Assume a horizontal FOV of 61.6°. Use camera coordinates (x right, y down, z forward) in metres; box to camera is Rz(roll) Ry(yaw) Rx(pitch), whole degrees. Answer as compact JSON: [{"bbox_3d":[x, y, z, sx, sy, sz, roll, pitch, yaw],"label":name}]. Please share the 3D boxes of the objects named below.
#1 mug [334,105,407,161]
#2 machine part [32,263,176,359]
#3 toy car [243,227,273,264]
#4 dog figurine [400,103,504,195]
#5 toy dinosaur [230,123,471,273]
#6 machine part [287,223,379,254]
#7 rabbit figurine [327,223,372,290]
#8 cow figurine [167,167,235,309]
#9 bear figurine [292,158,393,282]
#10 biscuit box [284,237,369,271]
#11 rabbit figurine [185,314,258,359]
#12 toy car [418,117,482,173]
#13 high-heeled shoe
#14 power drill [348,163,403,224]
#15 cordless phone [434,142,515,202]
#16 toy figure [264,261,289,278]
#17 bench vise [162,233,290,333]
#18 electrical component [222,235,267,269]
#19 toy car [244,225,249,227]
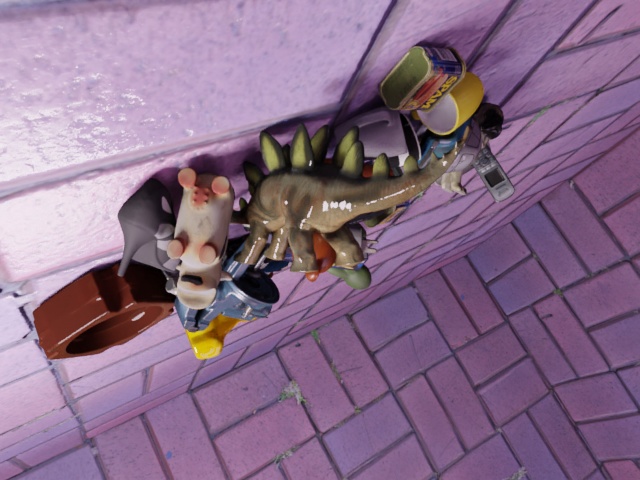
[{"bbox_3d":[0.075,-0.163,0.836,0.107,0.080,0.109,-15,173,11],"label":"mug"},{"bbox_3d":[-0.373,0.123,0.944,0.201,0.087,0.201,-34,165,10],"label":"machine part"},{"bbox_3d":[-0.051,-0.030,1.018,0.202,0.089,0.053,-28,-176,-2],"label":"toy car"},{"bbox_3d":[0.259,-0.205,1.076,0.190,0.172,0.121,-66,-161,4],"label":"dog figurine"},{"bbox_3d":[-0.009,-0.056,0.729,0.472,0.198,0.105,0,-171,41],"label":"toy dinosaur"},{"bbox_3d":[-0.002,-0.003,1.087,0.243,0.079,0.079,8,160,-3],"label":"machine part"},{"bbox_3d":[0.075,0.046,1.365,0.121,0.170,0.159,-35,165,18],"label":"rabbit figurine"},{"bbox_3d":[-0.167,0.002,0.765,0.086,0.194,0.127,8,-178,1],"label":"cow figurine"},{"bbox_3d":[0.028,-0.030,0.870,0.132,0.195,0.120,7,-178,-18],"label":"bear figurine"},{"bbox_3d":[0.002,0.019,1.183,0.203,0.059,0.062,8,149,-17],"label":"biscuit box"},{"bbox_3d":[-0.187,0.153,1.078,0.173,0.122,0.162,-24,176,-14],"label":"rabbit figurine"},{"bbox_3d":[0.239,-0.177,0.976,0.162,0.103,0.109,-59,-179,-33],"label":"toy car"},{"bbox_3d":[-0.237,-0.025,0.802,0.249,0.086,0.145,-73,-173,-83],"label":"high-heeled shoe"},{"bbox_3d":[0.103,-0.098,1.139,0.232,0.086,0.207,-21,171,-20],"label":"power drill"},{"bbox_3d":[0.318,-0.145,1.159,0.147,0.184,0.088,-31,170,5],"label":"cordless phone"},{"bbox_3d":[-0.122,0.061,1.256,0.154,0.064,0.058,-39,176,30],"label":"toy figure"},{"bbox_3d":[-0.145,0.056,0.940,0.223,0.129,0.240,27,111,-35],"label":"bench vise"},{"bbox_3d":[-0.163,0.040,1.117,0.134,0.058,0.115,-16,162,-42],"label":"electrical component"},{"bbox_3d":[-0.048,-0.075,0.953,0.202,0.056,0.073,-24,169,-12],"label":"toy car"}]
